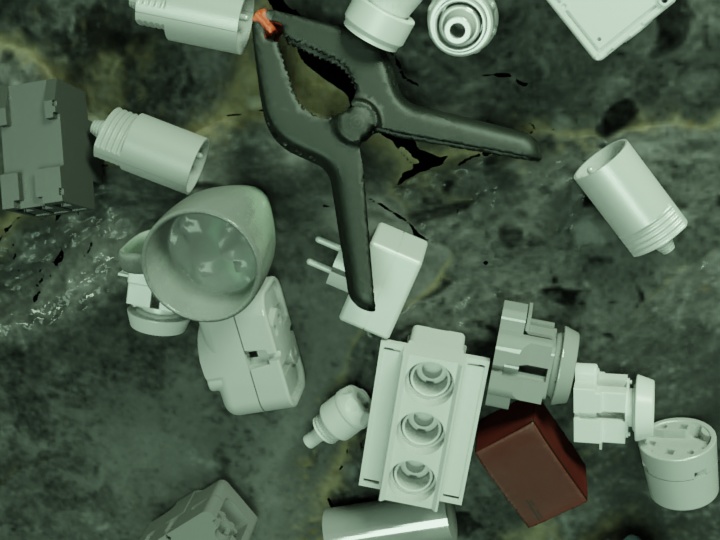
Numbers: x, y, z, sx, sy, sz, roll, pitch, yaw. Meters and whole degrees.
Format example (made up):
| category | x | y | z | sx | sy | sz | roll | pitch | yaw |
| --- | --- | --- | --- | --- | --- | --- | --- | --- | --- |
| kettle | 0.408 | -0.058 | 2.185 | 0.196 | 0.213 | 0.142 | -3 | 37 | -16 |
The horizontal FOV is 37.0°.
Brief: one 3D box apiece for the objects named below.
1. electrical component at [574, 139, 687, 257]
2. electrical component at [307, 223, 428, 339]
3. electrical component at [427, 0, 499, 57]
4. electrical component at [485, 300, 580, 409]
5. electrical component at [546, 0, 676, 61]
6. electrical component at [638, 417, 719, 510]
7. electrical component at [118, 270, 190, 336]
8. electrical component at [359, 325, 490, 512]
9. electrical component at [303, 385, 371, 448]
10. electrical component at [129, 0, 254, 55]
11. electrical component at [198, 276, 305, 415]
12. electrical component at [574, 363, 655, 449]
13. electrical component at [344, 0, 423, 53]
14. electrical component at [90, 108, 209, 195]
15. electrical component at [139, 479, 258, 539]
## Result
| category | x | y | z | sx | sy | sz | roll | pitch | yaw |
| --- | --- | --- | --- | --- | --- | --- | --- | --- | --- |
| electrical component | 0.187 | -0.044 | 0.733 | 0.043 | 0.043 | 0.081 | -36 | 101 | 19 |
| electrical component | 0.000 | 0.000 | 0.777 | 0.077 | 0.047 | 0.065 | 23 | 112 | 0 |
| electrical component | 0.065 | -0.160 | 0.698 | 0.048 | 0.062 | 0.048 | 3 | 111 | 8 |
| electrical component | 0.126 | 0.065 | 0.777 | 0.057 | 0.058 | 0.078 | 11 | 112 | 8 |
| electrical component | 0.146 | -0.188 | 0.679 | 0.062 | 0.061 | 0.096 | -38 | 93 | 20 |
| electrical component | 0.236 | 0.143 | 0.791 | 0.055 | 0.055 | 0.047 | -9 | 113 | 12 |
| electrical component | -0.149 | 0.017 | 0.809 | 0.066 | 0.048 | 0.055 | 11 | 104 | 5 |
| electrical component | 0.048 | 0.108 | 0.802 | 0.079 | 0.063 | 0.121 | 10 | 112 | 5 |
| electrical component | -0.019 | 0.117 | 0.832 | 0.061 | 0.035 | 0.035 | -39 | 100 | 22 |
| electrical component | -0.117 | -0.176 | 0.732 | 0.081 | 0.043 | 0.043 | 12 | 112 | 4 |
| electrical component | -0.084 | 0.058 | 0.809 | 0.059 | 0.053 | 0.095 | -10 | 109 | 13 |
| electrical component | 0.187 | 0.100 | 0.787 | 0.055 | 0.048 | 0.066 | 2 | 111 | 17 |
| electrical component | 0.020 | -0.178 | 0.708 | 0.045 | 0.045 | 0.055 | 29 | 113 | -3 |
| electrical component | -0.154 | -0.088 | 0.771 | 0.081 | 0.043 | 0.043 | 21 | 112 | 1 |
| electrical component | -0.134 | 0.217 | 0.877 | 0.089 | 0.055 | 0.050 | -34 | 102 | 19 |
